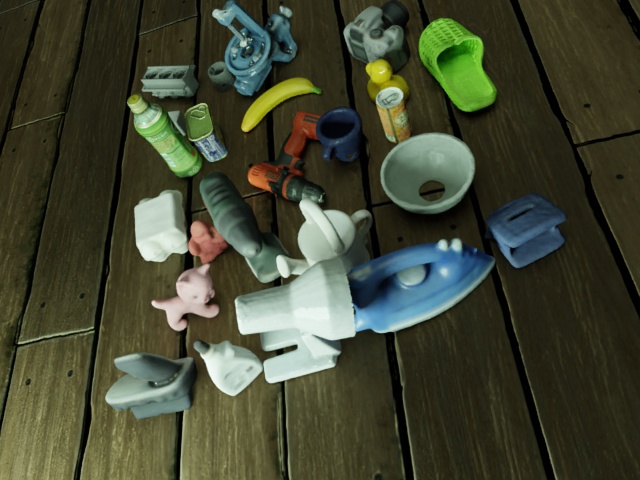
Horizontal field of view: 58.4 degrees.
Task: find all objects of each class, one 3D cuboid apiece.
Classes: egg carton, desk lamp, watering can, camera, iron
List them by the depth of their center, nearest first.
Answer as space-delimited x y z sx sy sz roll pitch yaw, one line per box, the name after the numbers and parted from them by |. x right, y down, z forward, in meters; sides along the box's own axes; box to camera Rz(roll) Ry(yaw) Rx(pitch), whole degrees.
-0.029 0.128 0.886 0.203 0.214 0.118 -19 56 8 | desk lamp
0.152 0.048 0.912 0.258 0.142 0.118 -22 56 6 | iron
0.010 0.005 0.956 0.100 0.194 0.173 26 72 30 | watering can
-0.322 -0.030 1.170 0.107 0.070 0.150 -21 56 7 | egg carton
0.140 -0.457 1.240 0.142 0.101 0.137 36 77 32 | camera

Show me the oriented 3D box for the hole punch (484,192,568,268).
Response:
0.328 -0.026 0.925 0.108 0.091 0.101 -29 55 1 | hole punch

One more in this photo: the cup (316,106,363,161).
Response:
0.042 -0.187 1.118 0.091 0.095 0.118 12 66 25 | cup

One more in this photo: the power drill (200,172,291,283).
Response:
-0.127 -0.013 1.006 0.075 0.209 0.229 -36 56 -3 | power drill

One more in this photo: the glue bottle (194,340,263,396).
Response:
-0.155 0.194 0.916 0.078 0.173 0.037 -41 56 -7 | glue bottle

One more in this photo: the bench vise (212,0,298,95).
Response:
-0.153 -0.463 1.274 0.121 0.220 0.207 12 65 25 | bench vise

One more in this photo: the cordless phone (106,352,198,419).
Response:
-0.300 0.223 0.943 0.147 0.185 0.094 -18 56 9 | cordless phone

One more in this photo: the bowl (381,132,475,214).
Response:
0.197 -0.107 1.029 0.167 0.075 0.167 -9 58 15 | bowl

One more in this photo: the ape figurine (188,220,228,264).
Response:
-0.221 -0.006 1.106 0.077 0.092 0.076 1 61 20 | ape figurine

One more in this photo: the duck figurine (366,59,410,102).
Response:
0.134 -0.329 1.175 0.077 0.086 0.104 -43 56 -8 | duck figurine

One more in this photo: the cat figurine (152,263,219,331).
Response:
-0.240 0.098 1.036 0.127 0.118 0.067 -25 56 4 | cat figurine
